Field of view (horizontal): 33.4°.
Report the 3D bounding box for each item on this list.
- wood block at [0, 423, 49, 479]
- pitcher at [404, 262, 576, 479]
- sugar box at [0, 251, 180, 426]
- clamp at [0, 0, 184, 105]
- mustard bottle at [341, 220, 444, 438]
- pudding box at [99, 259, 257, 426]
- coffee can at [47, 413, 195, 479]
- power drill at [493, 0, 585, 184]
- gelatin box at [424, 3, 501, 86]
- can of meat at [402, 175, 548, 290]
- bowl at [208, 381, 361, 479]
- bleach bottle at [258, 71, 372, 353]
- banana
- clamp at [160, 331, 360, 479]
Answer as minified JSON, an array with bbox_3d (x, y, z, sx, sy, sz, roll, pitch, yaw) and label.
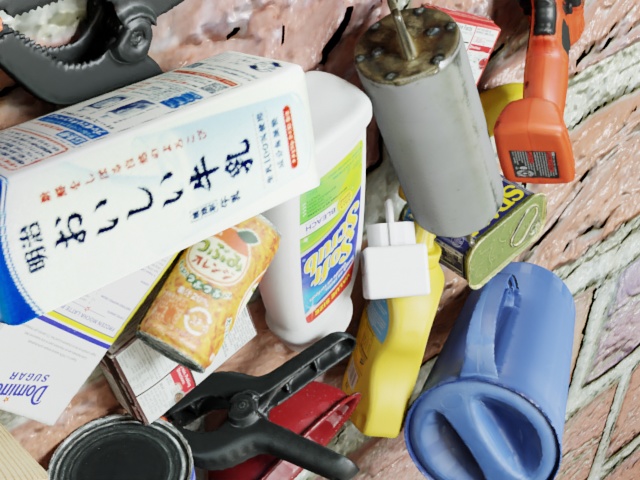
[{"bbox_3d":[-0.259,0.207,0.644,0.090,0.090,0.206,8,111,-53],"label":"wood block"},{"bbox_3d":[0.169,0.111,0.984,0.149,0.145,0.242,-47,-175,33],"label":"pitcher"},{"bbox_3d":[-0.152,0.024,0.658,0.176,0.048,0.093,-51,145,-1],"label":"sugar box"},{"bbox_3d":[-0.111,-0.111,0.601,0.209,0.036,0.165,-16,131,-45],"label":"clamp"},{"bbox_3d":[0.066,0.069,0.918,0.058,0.096,0.192,8,118,-10],"label":"mustard bottle"},{"bbox_3d":[-0.103,0.066,0.758,0.113,0.039,0.090,-41,142,-23],"label":"pudding box"},{"bbox_3d":[-0.137,0.211,0.782,0.102,0.103,0.140,-32,139,-30],"label":"coffee can"},{"bbox_3d":[0.172,-0.150,0.817,0.184,0.057,0.187,51,46,-61],"label":"power drill"},{"bbox_3d":[0.095,-0.136,0.834,0.073,0.030,0.089,-2,121,-48],"label":"gelatin box"},{"bbox_3d":[0.133,-0.018,0.931,0.102,0.084,0.057,-38,142,-23],"label":"can of meat"},{"bbox_3d":[-0.040,0.167,0.879,0.162,0.055,0.162,-43,166,-14],"label":"bowl"},{"bbox_3d":[-0.005,0.001,0.803,0.102,0.068,0.251,-41,146,-26],"label":"bleach bottle"},{"bbox_3d":[0.141,-0.092,0.911,0.197,0.037,0.069,-24,117,-33],"label":"banana"},{"bbox_3d":[-0.047,0.139,0.794,0.171,0.120,0.039,-18,134,9],"label":"clamp"}]
